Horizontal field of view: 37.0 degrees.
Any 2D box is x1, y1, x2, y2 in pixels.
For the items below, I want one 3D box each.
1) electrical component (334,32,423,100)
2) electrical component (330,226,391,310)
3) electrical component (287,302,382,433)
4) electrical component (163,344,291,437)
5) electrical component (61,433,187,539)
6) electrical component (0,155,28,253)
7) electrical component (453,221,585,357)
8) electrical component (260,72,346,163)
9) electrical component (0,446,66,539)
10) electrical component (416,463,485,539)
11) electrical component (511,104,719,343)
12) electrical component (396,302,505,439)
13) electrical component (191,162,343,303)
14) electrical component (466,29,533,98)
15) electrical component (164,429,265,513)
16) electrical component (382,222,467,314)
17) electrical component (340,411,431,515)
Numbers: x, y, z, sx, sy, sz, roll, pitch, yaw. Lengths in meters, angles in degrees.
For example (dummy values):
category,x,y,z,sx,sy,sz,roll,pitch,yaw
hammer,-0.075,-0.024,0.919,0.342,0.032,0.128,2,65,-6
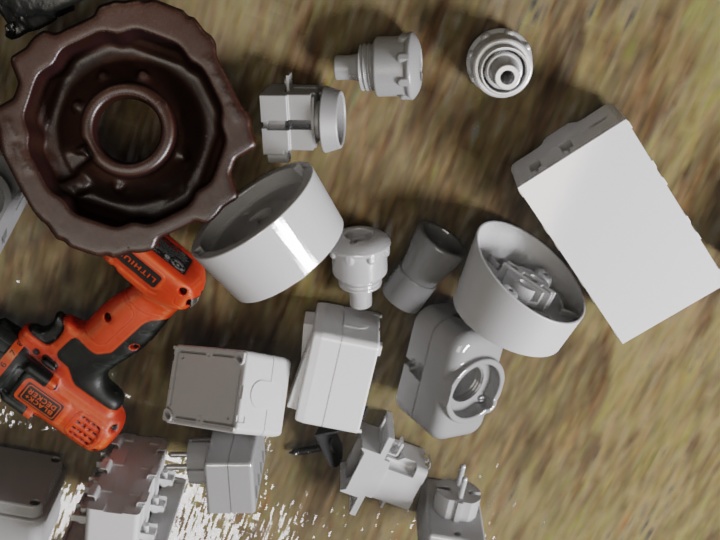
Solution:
category,x,y,z,sx,sy,sz,roll,pitch,yaw
electrical component,0.013,-0.145,0.769,0.062,0.048,0.048,0,112,9
electrical component,0.000,0.000,0.829,0.048,0.048,0.062,-1,119,1
electrical component,-0.022,0.082,0.852,0.061,0.061,0.096,11,112,-4
electrical component,-0.106,0.094,0.842,0.096,0.061,0.061,1,80,39
electrical component,-0.188,0.185,0.866,0.079,0.121,0.063,8,110,-2
electrical component,-0.329,-0.058,0.777,0.150,0.089,0.061,23,152,-8
electrical component,0.120,0.016,0.806,0.099,0.099,0.064,20,118,-7
electrical component,-0.041,-0.110,0.784,0.055,0.048,0.066,2,113,9
electrical component,-0.310,0.189,0.893,0.113,0.078,0.057,11,115,-3
electrical component,0.078,0.197,0.886,0.047,0.083,0.075,10,112,-3
electrical component,0.190,-0.036,0.800,0.089,0.061,0.150,-33,108,13
electrical component,0.073,0.081,0.841,0.054,0.059,0.095,-4,117,-35
electrical component,-0.062,-0.022,0.789,0.108,0.108,0.060,-31,114,13
electrical component,0.101,-0.142,0.758,0.048,0.062,0.048,0,112,1
electrical component,-0.119,0.154,0.872,0.076,0.083,0.047,-1,112,1
electrical component,0.047,0.001,0.830,0.044,0.044,0.065,30,115,-11
electrical component,0.021,0.165,0.897,0.064,0.042,0.081,21,112,-11
